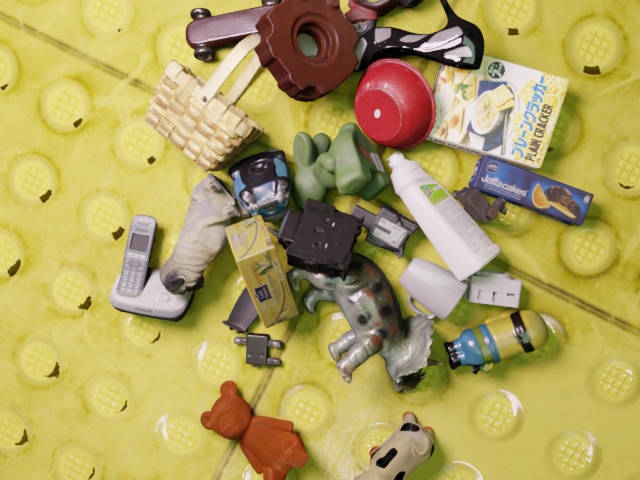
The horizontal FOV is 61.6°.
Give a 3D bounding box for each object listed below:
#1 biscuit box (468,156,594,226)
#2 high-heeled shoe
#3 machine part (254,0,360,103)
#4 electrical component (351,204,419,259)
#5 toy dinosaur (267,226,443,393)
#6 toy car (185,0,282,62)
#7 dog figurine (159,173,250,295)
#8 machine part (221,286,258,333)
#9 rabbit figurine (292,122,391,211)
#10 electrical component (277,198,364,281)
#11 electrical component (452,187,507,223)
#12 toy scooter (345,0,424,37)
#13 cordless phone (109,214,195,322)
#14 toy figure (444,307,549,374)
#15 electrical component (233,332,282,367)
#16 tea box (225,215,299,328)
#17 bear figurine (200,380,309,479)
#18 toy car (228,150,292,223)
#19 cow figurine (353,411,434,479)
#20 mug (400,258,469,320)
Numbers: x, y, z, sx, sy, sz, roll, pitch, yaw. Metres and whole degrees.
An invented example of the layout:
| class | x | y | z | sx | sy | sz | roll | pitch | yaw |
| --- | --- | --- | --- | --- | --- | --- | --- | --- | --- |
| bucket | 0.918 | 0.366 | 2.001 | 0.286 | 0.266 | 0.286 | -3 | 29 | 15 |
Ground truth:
| class | x | y | z | sx | sy | sz | roll | pitch | yaw |
| --- | --- | --- | --- | --- | --- | --- | --- | --- | --- |
| biscuit box | 0.370 | -0.087 | 0.954 | 0.203 | 0.059 | 0.062 | 20 | 95 | 3 |
| high-heeled shoe | 0.152 | -0.302 | 0.915 | 0.249 | 0.086 | 0.145 | -25 | 76 | 31 |
| machine part | -0.017 | -0.319 | 0.880 | 0.179 | 0.056 | 0.179 | 0 | 90 | -28 |
| electrical component | 0.112 | -0.025 | 0.977 | 0.119 | 0.048 | 0.074 | 25 | 106 | 5 |
| toy dinosaur | 0.071 | 0.109 | 0.966 | 0.192 | 0.131 | 0.404 | -28 | 87 | -5 |
| toy car | -0.146 | -0.384 | 0.976 | 0.202 | 0.053 | 0.089 | -8 | 83 | 8 |
| dog figurine | -0.225 | -0.012 | 0.966 | 0.190 | 0.172 | 0.121 | -39 | 131 | 4 |
| machine part | -0.125 | 0.117 | 1.015 | 0.084 | 0.039 | 0.139 | 38 | 94 | -4 |
| rabbit figurine | 0.009 | -0.121 | 0.950 | 0.170 | 0.121 | 0.159 | -30 | 81 | 29 |
| electrical component | -0.002 | -0.003 | 0.918 | 0.134 | 0.058 | 0.115 | 16 | 65 | 5 |
| electrical component | 0.283 | -0.064 | 0.947 | 0.045 | 0.102 | 0.078 | -40 | 98 | -2 |
| toy scooter | 0.100 | -0.448 | 0.945 | 0.184 | 0.075 | 0.135 | -34 | 89 | 10 |
| cordless phone | -0.301 | 0.051 | 1.003 | 0.147 | 0.089 | 0.184 | 10 | 90 | 4 |
| toy figure | 0.317 | 0.183 | 0.962 | 0.180 | 0.089 | 0.082 | -18 | 100 | 3 |
| electrical component | -0.120 | 0.211 | 1.028 | 0.094 | 0.021 | 0.063 | 5 | 95 | 3 |
| tea box | -0.096 | 0.055 | 0.909 | 0.068 | 0.098 | 0.169 | -23 | 129 | -6 |
| bear figurine | -0.126 | 0.360 | 0.988 | 0.196 | 0.132 | 0.120 | 37 | 93 | -5 |
| toy car | -0.094 | -0.086 | 0.961 | 0.109 | 0.162 | 0.102 | -21 | 131 | -3 |
| cow figurine | 0.127 | 0.414 | 0.972 | 0.085 | 0.127 | 0.195 | 44 | 93 | 3 |
| mug | 0.197 | 0.088 | 0.977 | 0.107 | 0.081 | 0.109 | 37 | 133 | 9 |
